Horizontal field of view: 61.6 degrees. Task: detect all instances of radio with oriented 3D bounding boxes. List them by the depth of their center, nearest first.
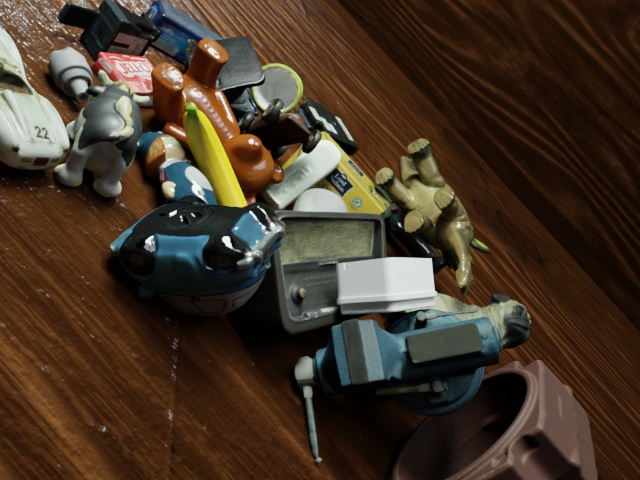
[{"bbox_3d":[-0.003,0.035,0.639,0.229,0.073,0.131,-2,87,-52],"label":"radio"}]

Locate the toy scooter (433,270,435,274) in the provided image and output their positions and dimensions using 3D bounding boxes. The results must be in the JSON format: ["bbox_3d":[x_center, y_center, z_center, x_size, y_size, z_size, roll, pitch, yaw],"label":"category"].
[{"bbox_3d":[0.178,0.109,0.871,0.184,0.075,0.135,43,36,-4],"label":"toy scooter"}]

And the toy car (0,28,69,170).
[{"bbox_3d":[-0.314,-0.149,0.515,0.202,0.056,0.073,55,27,14],"label":"toy car"}]

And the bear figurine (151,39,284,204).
[{"bbox_3d":[-0.129,-0.144,0.719,0.196,0.132,0.120,45,56,2],"label":"bear figurine"}]

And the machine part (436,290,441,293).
[{"bbox_3d":[0.255,0.150,0.980,0.139,0.039,0.084,43,21,-6],"label":"machine part"}]

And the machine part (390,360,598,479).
[{"bbox_3d":[0.171,0.225,0.560,0.087,0.201,0.201,49,26,3],"label":"machine part"}]

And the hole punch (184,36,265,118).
[{"bbox_3d":[-0.158,-0.259,0.881,0.116,0.092,0.142,-13,67,-16],"label":"hole punch"}]

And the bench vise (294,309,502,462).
[{"bbox_3d":[0.090,0.151,0.618,0.240,0.224,0.129,63,4,-64],"label":"bench vise"}]

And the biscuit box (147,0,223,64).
[{"bbox_3d":[-0.205,-0.329,0.927,0.202,0.059,0.063,22,37,-42],"label":"biscuit box"}]

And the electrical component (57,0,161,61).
[{"bbox_3d":[-0.284,-0.281,0.724,0.048,0.075,0.119,53,22,12],"label":"electrical component"}]

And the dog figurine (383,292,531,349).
[{"bbox_3d":[0.200,0.108,0.775,0.190,0.121,0.172,-30,94,-31],"label":"dog figurine"}]

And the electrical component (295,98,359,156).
[{"bbox_3d":[0.002,-0.223,1.096,0.134,0.058,0.115,14,39,-48],"label":"electrical component"}]

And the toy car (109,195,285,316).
[{"bbox_3d":[-0.109,0.021,0.523,0.109,0.162,0.102,-56,143,-52],"label":"toy car"}]

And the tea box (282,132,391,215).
[{"bbox_3d":[0.024,-0.084,0.890,0.169,0.098,0.068,47,24,3],"label":"tea box"}]

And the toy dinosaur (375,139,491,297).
[{"bbox_3d":[0.184,-0.061,0.911,0.198,0.105,0.472,49,20,-33],"label":"toy dinosaur"}]

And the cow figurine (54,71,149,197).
[{"bbox_3d":[-0.226,-0.131,0.578,0.068,0.098,0.167,22,35,-30],"label":"cow figurine"}]

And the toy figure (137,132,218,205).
[{"bbox_3d":[-0.170,-0.075,0.635,0.154,0.058,0.064,56,-11,20],"label":"toy figure"}]

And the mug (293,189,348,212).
[{"bbox_3d":[-0.002,-0.002,0.770,0.109,0.081,0.107,47,37,-21],"label":"mug"}]

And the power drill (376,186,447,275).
[{"bbox_3d":[0.147,-0.014,1.013,0.207,0.086,0.232,48,22,19],"label":"power drill"}]

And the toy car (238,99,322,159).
[{"bbox_3d":[-0.063,-0.169,0.820,0.089,0.053,0.202,38,-12,-21],"label":"toy car"}]
